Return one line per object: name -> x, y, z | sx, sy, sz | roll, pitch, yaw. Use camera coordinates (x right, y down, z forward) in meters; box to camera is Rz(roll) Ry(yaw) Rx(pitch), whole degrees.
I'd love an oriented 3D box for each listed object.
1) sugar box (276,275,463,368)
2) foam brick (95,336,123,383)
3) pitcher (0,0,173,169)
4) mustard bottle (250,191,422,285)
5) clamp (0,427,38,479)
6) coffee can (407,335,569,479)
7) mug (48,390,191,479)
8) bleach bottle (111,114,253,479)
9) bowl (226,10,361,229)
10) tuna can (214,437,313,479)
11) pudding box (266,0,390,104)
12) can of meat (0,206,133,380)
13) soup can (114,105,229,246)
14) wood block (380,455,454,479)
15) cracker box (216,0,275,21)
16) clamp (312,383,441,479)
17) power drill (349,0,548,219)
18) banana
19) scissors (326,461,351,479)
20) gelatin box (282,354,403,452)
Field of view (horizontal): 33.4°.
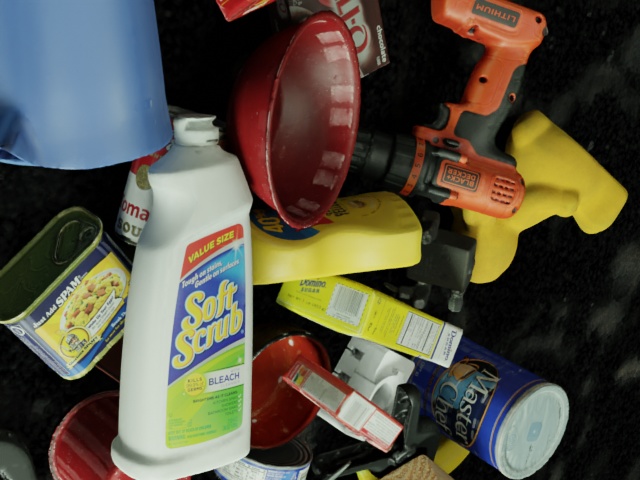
sugar box -> 0.049, 0.068, 0.958 | 0.176, 0.093, 0.048 | 21, 90, -55
foam brick -> -0.137, 0.090, 0.834 | 0.053, 0.078, 0.051 | 36, 80, -44
pitcher -> -0.163, -0.175, 0.669 | 0.144, 0.149, 0.243 | -10, 113, -22
mustard bottle -> -0.020, 0.001, 0.876 | 0.191, 0.096, 0.058 | -8, 115, -19
clamp -> -0.282, 0.171, 0.770 | 0.164, 0.036, 0.210 | -46, 132, -15
coffee can -> 0.167, 0.166, 1.092 | 0.102, 0.141, 0.103 | -18, 120, -35
mug -> -0.160, 0.190, 0.855 | 0.093, 0.082, 0.117 | 8, 103, -44
bleach bottle -> -0.096, 0.038, 0.755 | 0.102, 0.068, 0.251 | -8, 106, -37
bowl -> -0.025, -0.092, 0.798 | 0.162, 0.055, 0.162 | 11, 90, -67
tuna can -> -0.052, 0.196, 0.951 | 0.085, 0.086, 0.034 | 4, 107, -43
pudding box -> 0.005, -0.180, 0.864 | 0.089, 0.039, 0.113 | -32, 127, -27
can of meat -> -0.183, 0.041, 0.786 | 0.102, 0.058, 0.084 | -48, 135, -15
soup can -> -0.110, -0.046, 0.802 | 0.068, 0.069, 0.102 | 7, 104, -43
wood block -> 0.110, 0.293, 1.076 | 0.090, 0.091, 0.206 | -33, 153, 3
cracker box -> -0.035, -0.278, 0.703 | 0.164, 0.072, 0.213 | -32, 99, -27
clamp -> 0.061, 0.198, 1.009 | 0.120, 0.039, 0.171 | -32, 147, 3
power drill -> 0.110, -0.126, 0.941 | 0.184, 0.057, 0.187 | 16, 91, -12
banana -> 0.112, 0.235, 1.148 | 0.197, 0.037, 0.070 | -14, 118, -37
scissors -> -0.026, 0.259, 0.990 | 0.202, 0.016, 0.096 | -39, 155, 18
gelatin box -> 0.020, 0.139, 0.907 | 0.030, 0.073, 0.089 | -54, 136, -6
